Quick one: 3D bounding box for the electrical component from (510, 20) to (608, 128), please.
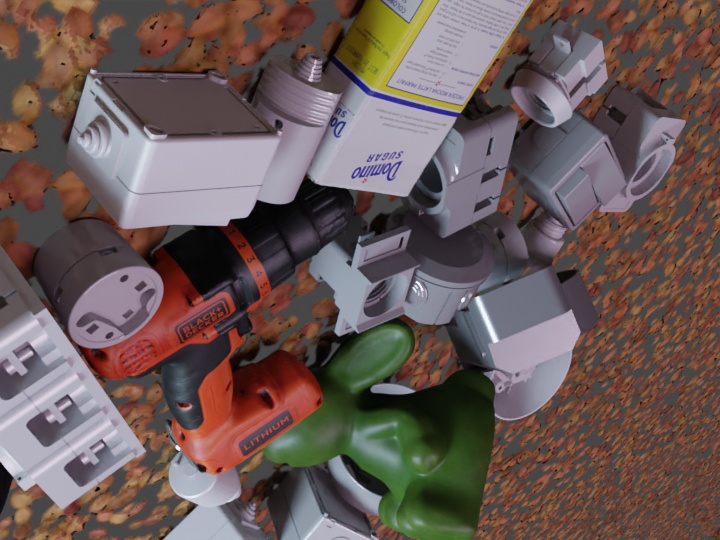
[{"bbox_3d":[0.137,-0.132,0.739,0.055,0.048,0.066,-49,150,-9],"label":"electrical component"}]

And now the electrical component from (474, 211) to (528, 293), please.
[{"bbox_3d":[0.093,-0.012,0.825,0.047,0.055,0.055,-23,144,-25],"label":"electrical component"}]

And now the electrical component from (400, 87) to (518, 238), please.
[{"bbox_3d":[0.061,-0.072,0.715,0.056,0.050,0.089,-27,145,-28],"label":"electrical component"}]

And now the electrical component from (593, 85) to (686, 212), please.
[{"bbox_3d":[0.214,-0.094,0.866,0.050,0.055,0.089,-4,131,-48],"label":"electrical component"}]

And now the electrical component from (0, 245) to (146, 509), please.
[{"bbox_3d":[-0.177,0.048,0.540,0.062,0.089,0.150,-36,148,-15],"label":"electrical component"}]

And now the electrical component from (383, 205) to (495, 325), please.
[{"bbox_3d":[0.050,-0.005,0.756,0.080,0.080,0.051,-17,145,-39],"label":"electrical component"}]

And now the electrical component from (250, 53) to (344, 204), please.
[{"bbox_3d":[-0.041,-0.082,0.591,0.043,0.043,0.081,-6,132,-46],"label":"electrical component"}]

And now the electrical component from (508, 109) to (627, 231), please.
[{"bbox_3d":[0.160,-0.075,0.820,0.061,0.061,0.096,-46,149,2],"label":"electrical component"}]

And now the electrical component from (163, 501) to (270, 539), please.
[{"bbox_3d":[-0.113,0.226,0.859,0.096,0.061,0.061,-44,149,-1],"label":"electrical component"}]

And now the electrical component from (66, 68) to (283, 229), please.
[{"bbox_3d":[-0.099,-0.058,0.532,0.096,0.061,0.061,-9,134,-45],"label":"electrical component"}]

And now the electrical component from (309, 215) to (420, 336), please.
[{"bbox_3d":[0.000,0.000,0.718,0.042,0.064,0.081,-21,143,-35],"label":"electrical component"}]

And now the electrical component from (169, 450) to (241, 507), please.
[{"bbox_3d":[-0.110,0.156,0.798,0.040,0.040,0.078,-43,150,-2],"label":"electrical component"}]

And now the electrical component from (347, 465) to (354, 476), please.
[{"bbox_3d":[0.040,0.172,0.976,0.095,0.059,0.053,-44,149,-1],"label":"electrical component"}]

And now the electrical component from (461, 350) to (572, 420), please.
[{"bbox_3d":[0.144,0.083,0.988,0.099,0.064,0.099,-30,146,-23],"label":"electrical component"}]

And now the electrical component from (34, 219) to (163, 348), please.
[{"bbox_3d":[-0.141,0.006,0.573,0.055,0.047,0.055,-30,147,-23],"label":"electrical component"}]

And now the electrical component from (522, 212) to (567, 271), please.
[{"bbox_3d":[0.155,-0.031,0.893,0.035,0.035,0.061,1,125,-51],"label":"electrical component"}]

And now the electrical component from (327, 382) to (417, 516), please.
[{"bbox_3d":[0.022,0.153,0.901,0.099,0.099,0.064,-20,148,-35],"label":"electrical component"}]

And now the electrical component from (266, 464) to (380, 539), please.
[{"bbox_3d":[-0.037,0.209,0.905,0.062,0.096,0.061,33,103,-29],"label":"electrical component"}]
